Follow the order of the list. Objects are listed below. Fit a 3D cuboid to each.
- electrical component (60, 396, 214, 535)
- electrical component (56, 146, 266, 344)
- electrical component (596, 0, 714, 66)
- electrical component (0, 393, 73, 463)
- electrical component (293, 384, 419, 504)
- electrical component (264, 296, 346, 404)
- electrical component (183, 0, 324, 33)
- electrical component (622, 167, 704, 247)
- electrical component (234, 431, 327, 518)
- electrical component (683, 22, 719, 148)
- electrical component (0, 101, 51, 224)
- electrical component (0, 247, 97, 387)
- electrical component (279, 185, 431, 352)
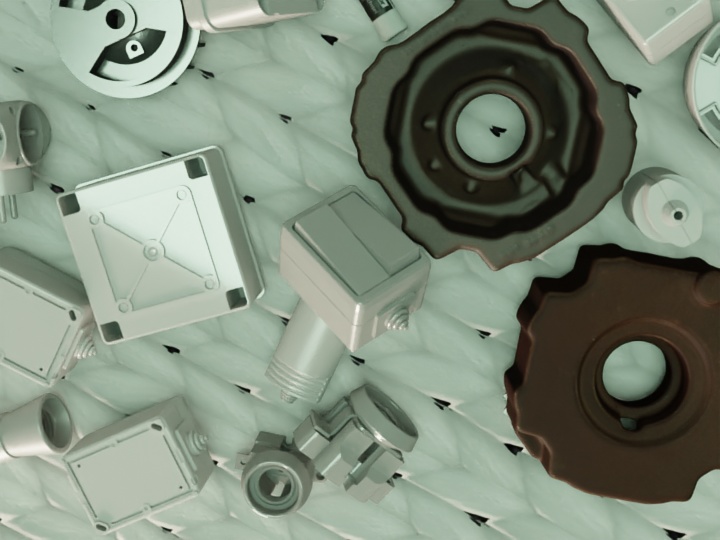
[{"bbox_3d":[-0.147,0.132,0.753,0.096,0.061,0.061,-24,97,9],"label":"electrical component"},{"bbox_3d":[-0.133,-0.017,0.726,0.109,0.056,0.108,-15,99,8],"label":"electrical component"},{"bbox_3d":[0.165,-0.178,0.643,0.047,0.076,0.083,-37,69,11],"label":"electrical component"},{"bbox_3d":[-0.246,0.117,0.771,0.065,0.044,0.044,-16,99,13],"label":"electrical component"},{"bbox_3d":[0.002,0.116,0.737,0.078,0.058,0.057,39,100,-23],"label":"electrical component"},{"bbox_3d":[-0.034,0.055,0.737,0.043,0.043,0.081,25,102,0],"label":"electrical component"},{"bbox_3d":[-0.074,-0.208,0.668,0.057,0.078,0.113,-5,102,32],"label":"electrical component"},{"bbox_3d":[0.193,-0.040,0.679,0.043,0.081,0.043,1,101,5],"label":"electrical component"},{"bbox_3d":[-0.056,0.143,0.750,0.066,0.055,0.048,11,102,3],"label":"electrical component"},{"bbox_3d":[0.250,-0.117,0.667,0.099,0.064,0.099,1,101,5],"label":"electrical component"},{"bbox_3d":[-0.238,-0.071,0.714,0.044,0.077,0.079,-3,101,6],"label":"electrical component"},{"bbox_3d":[-0.222,0.033,0.741,0.096,0.061,0.061,27,102,0],"label":"electrical component"},{"bbox_3d":[0.000,0.000,0.686,0.062,0.061,0.096,-31,63,-26],"label":"electrical component"}]
